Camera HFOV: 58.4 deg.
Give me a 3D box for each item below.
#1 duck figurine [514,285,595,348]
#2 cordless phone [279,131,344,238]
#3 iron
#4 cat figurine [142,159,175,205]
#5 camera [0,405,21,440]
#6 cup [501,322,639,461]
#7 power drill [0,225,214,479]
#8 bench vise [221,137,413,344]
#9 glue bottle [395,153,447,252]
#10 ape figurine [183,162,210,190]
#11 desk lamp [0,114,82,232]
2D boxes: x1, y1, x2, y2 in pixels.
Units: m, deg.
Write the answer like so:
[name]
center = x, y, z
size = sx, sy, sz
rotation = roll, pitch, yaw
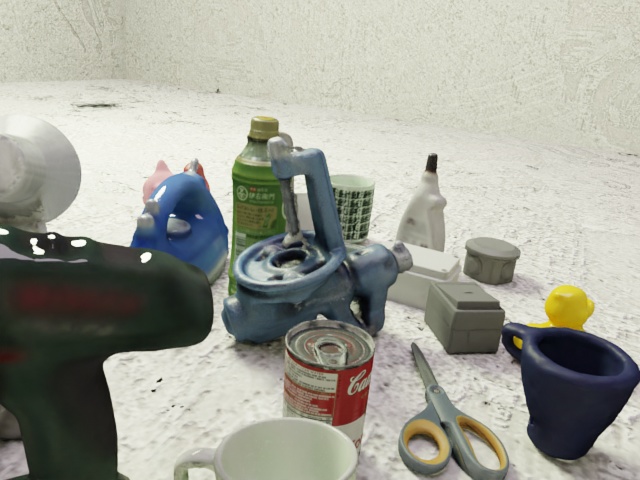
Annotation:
[duck figurine]
center = 0.262, 0.091, 0.629
size = 0.105, 0.086, 0.077
rotation = -6, 23, -29
[cordless phone]
center = -0.033, -0.065, 0.837
size = 0.148, 0.185, 0.093
rotation = -11, 25, -38
[iron]
center = -0.186, -0.010, 0.705
size = 0.118, 0.141, 0.258
rotation = 6, 20, 2
[cat figurine]
center = -0.229, -0.067, 0.887
size = 0.067, 0.118, 0.128
rotation = 12, 21, 17
[camera]
center = -0.290, 0.108, 0.406
size = 0.143, 0.101, 0.137
rotation = 8, 20, 5
[cup]
center = 0.199, 0.130, 0.491
size = 0.092, 0.095, 0.117
rotation = -11, 25, -38
[power drill]
center = -0.178, 0.087, 0.334
size = 0.230, 0.208, 0.075
rotation = -5, 22, -28
[bench vise]
center = -0.002, -0.002, 0.616
size = 0.208, 0.220, 0.121
rotation = -10, 25, -37
[glue bottle]
center = 0.155, -0.042, 0.842
size = 0.037, 0.173, 0.077
rotation = -12, 26, -41
[ape figurine]
center = -0.222, -0.092, 0.997
size = 0.077, 0.092, 0.076
rotation = 17, 23, 29
[desk lamp]
center = -0.303, -0.011, 0.568
size = 0.118, 0.213, 0.202
rotation = -1, 21, -19
